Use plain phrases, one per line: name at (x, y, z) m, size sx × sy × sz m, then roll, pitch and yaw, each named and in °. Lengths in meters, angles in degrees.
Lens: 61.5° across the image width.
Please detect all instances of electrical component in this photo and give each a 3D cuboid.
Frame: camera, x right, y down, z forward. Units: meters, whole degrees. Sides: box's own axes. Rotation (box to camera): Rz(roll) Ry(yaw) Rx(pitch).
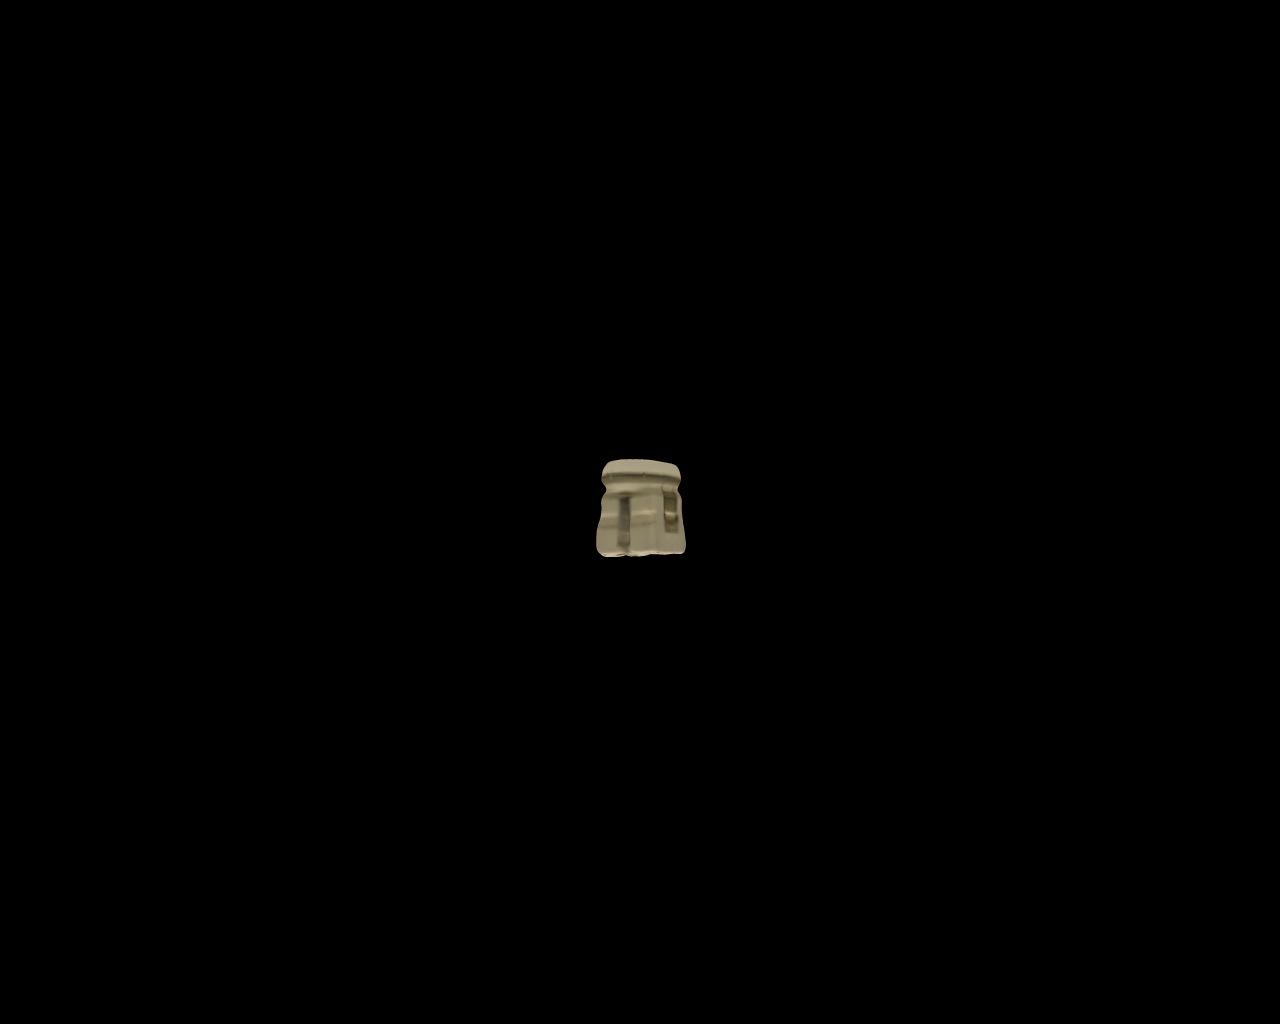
electrical component at (0.001, -0.003, 0.650) m, size 0.066 × 0.055 × 0.048 m, roll -3°, pitch -6°, yaw 33°
